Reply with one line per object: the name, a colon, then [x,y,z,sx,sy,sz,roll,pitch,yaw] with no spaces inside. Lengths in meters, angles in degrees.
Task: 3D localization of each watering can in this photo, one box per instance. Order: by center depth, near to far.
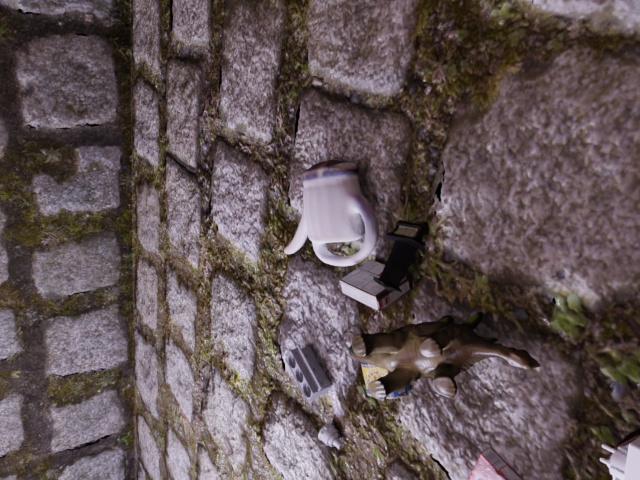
watering can: [0.003,-0.056,1.123,0.104,0.224,0.347,-7,4,-35]
